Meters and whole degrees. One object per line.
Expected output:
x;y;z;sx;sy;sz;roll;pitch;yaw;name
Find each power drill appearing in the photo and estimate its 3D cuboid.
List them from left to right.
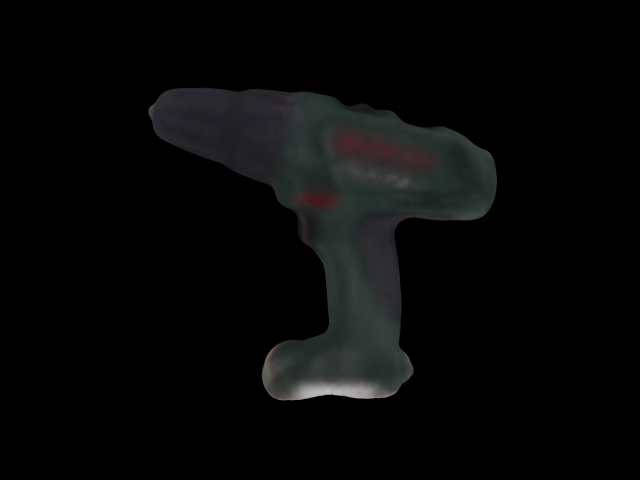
0.004;0.001;0.400;0.229;0.208;0.075;-1;15;-5;power drill
